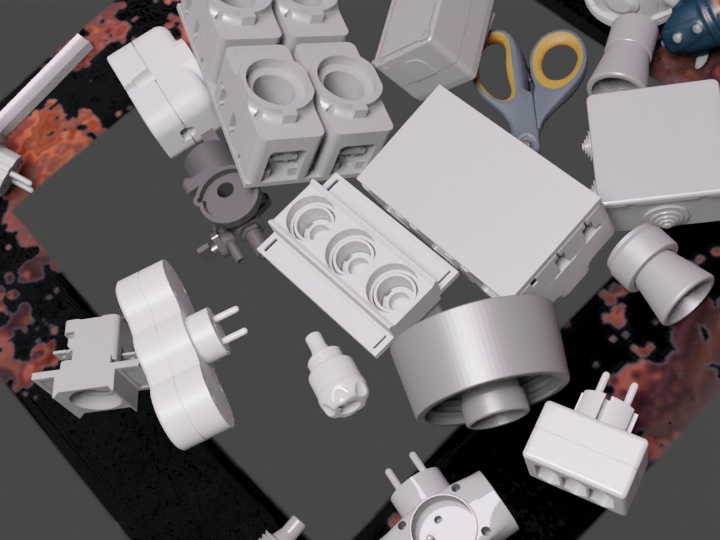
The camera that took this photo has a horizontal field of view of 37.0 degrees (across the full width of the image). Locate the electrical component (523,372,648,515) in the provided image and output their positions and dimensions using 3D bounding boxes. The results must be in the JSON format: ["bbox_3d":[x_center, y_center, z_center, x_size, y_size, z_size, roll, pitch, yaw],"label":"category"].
[{"bbox_3d":[0.148,0.100,0.668,0.066,0.047,0.076,21,71,23],"label":"electrical component"}]

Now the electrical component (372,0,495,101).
[{"bbox_3d":[0.060,-0.184,0.812,0.062,0.061,0.096,-15,51,47],"label":"electrical component"}]

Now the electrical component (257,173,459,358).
[{"bbox_3d":[0.000,0.000,0.745,0.079,0.063,0.121,-45,63,-9],"label":"electrical component"}]

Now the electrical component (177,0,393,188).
[{"bbox_3d":[-0.059,-0.157,0.811,0.105,0.060,0.186,-8,58,-25],"label":"electrical component"}]

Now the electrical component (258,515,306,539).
[{"bbox_3d":[-0.059,0.184,0.688,0.035,0.035,0.061,35,75,26],"label":"electrical component"}]

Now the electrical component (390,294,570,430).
[{"bbox_3d":[0.078,0.065,0.671,0.108,0.108,0.060,-17,68,6],"label":"electrical component"}]

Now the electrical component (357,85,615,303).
[{"bbox_3d":[0.086,-0.044,0.734,0.089,0.062,0.150,-49,58,0],"label":"electrical component"}]

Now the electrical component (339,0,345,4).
[{"bbox_3d":[0.003,-0.258,0.881,0.081,0.042,0.063,-2,63,12],"label":"electrical component"}]

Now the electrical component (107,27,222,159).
[{"bbox_3d":[-0.151,-0.144,0.858,0.059,0.053,0.095,-33,61,-3],"label":"electrical component"}]

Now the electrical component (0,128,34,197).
[{"bbox_3d":[-0.298,-0.084,0.866,0.077,0.066,0.047,29,73,-5],"label":"electrical component"}]

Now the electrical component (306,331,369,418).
[{"bbox_3d":[-0.020,0.069,0.733,0.035,0.035,0.061,-30,59,-1],"label":"electrical component"}]

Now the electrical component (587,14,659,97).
[{"bbox_3d":[0.194,-0.153,0.782,0.044,0.044,0.065,12,64,19],"label":"electrical component"}]

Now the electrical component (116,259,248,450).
[{"bbox_3d":[-0.115,0.050,0.756,0.074,0.052,0.138,-26,61,1],"label":"electrical component"}]

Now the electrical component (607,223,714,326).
[{"bbox_3d":[0.196,0.002,0.704,0.045,0.045,0.055,-38,61,-5],"label":"electrical component"}]

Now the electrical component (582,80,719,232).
[{"bbox_3d":[0.205,-0.076,0.737,0.100,0.048,0.099,-6,64,12],"label":"electrical component"}]

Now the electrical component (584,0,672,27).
[{"bbox_3d":[0.208,-0.225,0.807,0.080,0.051,0.080,-6,64,12],"label":"electrical component"}]

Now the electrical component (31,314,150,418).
[{"bbox_3d":[-0.188,0.067,0.773,0.081,0.042,0.063,-8,62,10],"label":"electrical component"}]

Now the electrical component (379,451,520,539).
[{"bbox_3d":[0.045,0.150,0.671,0.077,0.044,0.079,-34,61,-3],"label":"electrical component"}]
